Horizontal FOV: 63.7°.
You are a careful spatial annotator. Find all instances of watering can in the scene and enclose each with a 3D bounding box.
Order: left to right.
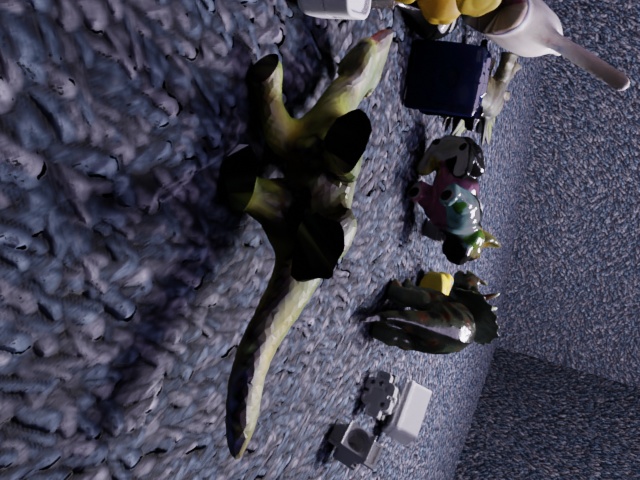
[{"bbox_3d":[0.393,-0.388,0.950,0.224,0.354,0.102,6,125,-40],"label":"watering can"}]

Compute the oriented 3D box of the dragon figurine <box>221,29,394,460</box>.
[{"bbox_3d":[0.002,-0.026,0.509,0.242,0.122,0.411,18,86,-73],"label":"dragon figurine"}]
